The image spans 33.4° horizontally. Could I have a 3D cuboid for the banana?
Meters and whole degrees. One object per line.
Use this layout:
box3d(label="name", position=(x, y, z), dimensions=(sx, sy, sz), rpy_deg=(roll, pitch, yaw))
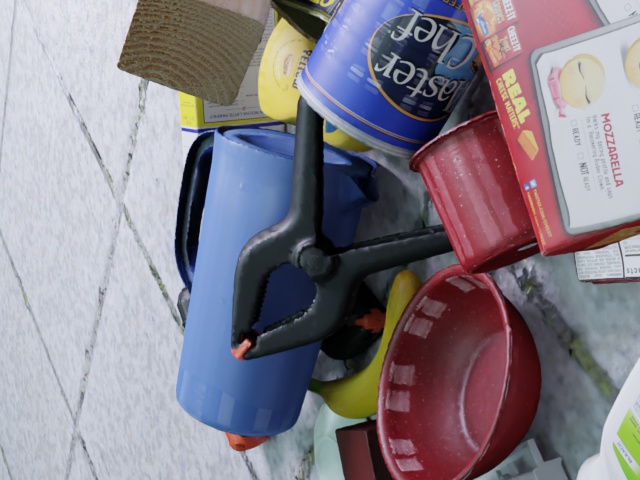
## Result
box3d(label="banana", position=(0.046, 0.098, 0.862), dimensions=(0.069, 0.037, 0.198), rpy_deg=(34, 136, -4))

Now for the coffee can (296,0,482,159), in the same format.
box3d(label="coffee can", position=(0.061, -0.138, 0.689), dimensions=(0.103, 0.102, 0.140), rpy_deg=(53, 122, 40))

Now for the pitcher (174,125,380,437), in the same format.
box3d(label="pitcher", position=(-0.053, 0.029, 0.886), dimensions=(0.149, 0.145, 0.243), rpy_deg=(-120, 42, -72))

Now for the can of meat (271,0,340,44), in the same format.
box3d(label="can of meat", position=(0.023, -0.187, 0.789), dimensions=(0.084, 0.057, 0.102), rpy_deg=(-53, 39, -2))

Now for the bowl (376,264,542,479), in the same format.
box3d(label="bowl", position=(0.103, 0.100, 0.737), dimensions=(0.162, 0.055, 0.162), rpy_deg=(-44, 38, 48))

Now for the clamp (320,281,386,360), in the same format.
box3d(label="clamp", position=(0.001, 0.073, 0.951), dimensions=(0.172, 0.039, 0.120), rpy_deg=(21, 117, 56))

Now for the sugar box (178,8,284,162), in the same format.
box3d(label="sugar box", position=(-0.082, -0.130, 0.984), dimensions=(0.048, 0.093, 0.176), rpy_deg=(21, 115, 58))

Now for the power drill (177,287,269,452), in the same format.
box3d(label="power drill", position=(-0.090, 0.117, 1.055), dimensions=(0.184, 0.057, 0.188), rpy_deg=(66, 166, 6))

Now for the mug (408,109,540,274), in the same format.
box3d(label="mug", position=(0.115, -0.027, 0.691), dimensions=(0.117, 0.093, 0.081), rpy_deg=(74, 174, -78))

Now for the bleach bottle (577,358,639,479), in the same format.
box3d(label="bleach bottle", position=(0.203, 0.099, 0.588), dimensions=(0.103, 0.068, 0.251), rpy_deg=(61, 147, 31))

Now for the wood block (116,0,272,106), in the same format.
box3d(label="wood block", position=(-0.080, -0.213, 0.810), dimensions=(0.091, 0.090, 0.206), rpy_deg=(121, 162, -49))

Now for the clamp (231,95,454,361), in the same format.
box3d(label="clamp", position=(-0.005, 0.001, 0.784), dimensions=(0.164, 0.036, 0.210), rpy_deg=(46, 108, -1))

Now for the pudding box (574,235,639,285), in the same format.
box3d(label="pudding box", position=(0.183, -0.032, 0.609), dimensions=(0.090, 0.039, 0.113), rpy_deg=(-6, 94, 59))

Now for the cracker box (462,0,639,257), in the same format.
box3d(label="cracker box", position=(0.184, -0.101, 0.509), dimensions=(0.214, 0.071, 0.164), rpy_deg=(-24, 77, 42))

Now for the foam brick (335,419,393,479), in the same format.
box3d(label="foam brick", position=(0.052, 0.188, 0.880), dimensions=(0.051, 0.052, 0.078), rpy_deg=(-15, 84, 60))

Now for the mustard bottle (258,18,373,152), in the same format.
box3d(label="mustard bottle", position=(0.023, -0.121, 0.838), dimensions=(0.192, 0.058, 0.096), rpy_deg=(31, 105, 52))
